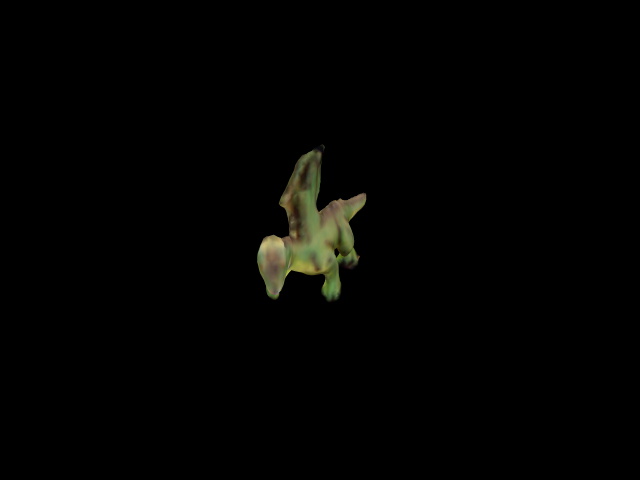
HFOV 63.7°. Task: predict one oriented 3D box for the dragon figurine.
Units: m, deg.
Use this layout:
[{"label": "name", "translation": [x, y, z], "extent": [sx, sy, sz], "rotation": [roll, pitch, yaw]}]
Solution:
[{"label": "dragon figurine", "translation": [0.003, -0.043, 0.850], "extent": [0.122, 0.237, 0.419], "rotation": [14, 44, 16]}]
